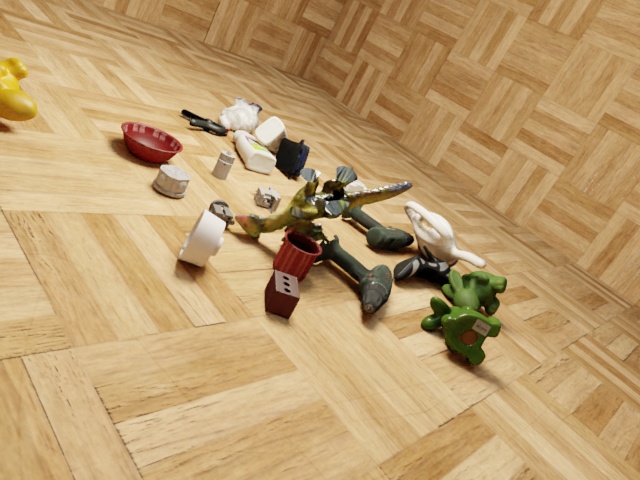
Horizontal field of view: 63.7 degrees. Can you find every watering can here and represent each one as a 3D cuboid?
[{"bbox_3d":[0.379,0.015,1.580,0.354,0.104,0.220,49,-6,37],"label":"watering can"}]

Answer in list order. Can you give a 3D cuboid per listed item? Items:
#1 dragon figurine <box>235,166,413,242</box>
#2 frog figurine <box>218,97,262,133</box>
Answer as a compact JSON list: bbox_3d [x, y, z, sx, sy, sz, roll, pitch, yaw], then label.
[{"bbox_3d":[0.004,-0.063,1.243,0.411,0.124,0.238,-3,-25,-21],"label":"dragon figurine"},{"bbox_3d":[-0.306,-0.445,1.918,0.137,0.163,0.120,36,-33,-4],"label":"frog figurine"}]
